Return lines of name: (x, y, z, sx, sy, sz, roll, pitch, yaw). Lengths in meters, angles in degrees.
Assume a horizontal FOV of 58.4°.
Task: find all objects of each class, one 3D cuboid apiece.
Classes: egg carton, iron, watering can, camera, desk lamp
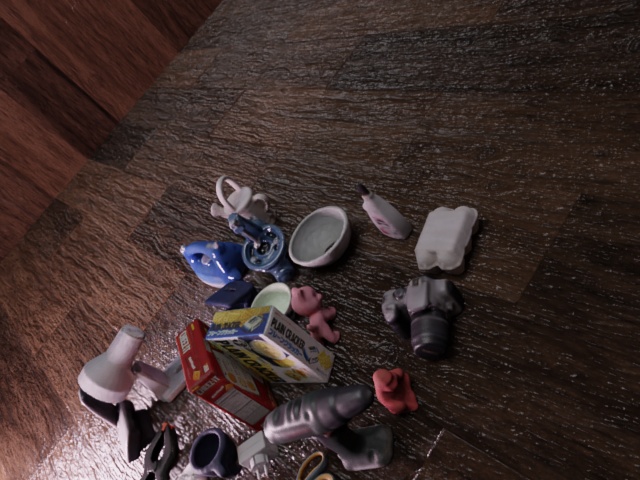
egg carton: (0.254, -0.001, 1.144, 0.107, 0.070, 0.150, 0, 55, 43)
iron: (-0.305, 0.048, 1.558, 0.257, 0.142, 0.119, -2, 54, 42)
watering can: (-0.221, -0.094, 1.568, 0.172, 0.195, 0.100, -33, 39, 16)
camera: (0.182, 0.144, 1.050, 0.142, 0.101, 0.137, -19, 44, 29)
desk lamp: (-0.434, 0.306, 1.376, 0.203, 0.214, 0.117, -46, 37, -2)

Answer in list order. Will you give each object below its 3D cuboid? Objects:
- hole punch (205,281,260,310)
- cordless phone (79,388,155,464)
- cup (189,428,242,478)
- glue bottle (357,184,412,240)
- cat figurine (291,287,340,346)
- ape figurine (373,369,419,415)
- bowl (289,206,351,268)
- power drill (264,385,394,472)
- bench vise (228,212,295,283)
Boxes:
hole punch: (-0.216, 0.143, 1.429, 0.108, 0.091, 0.101, 0, 56, 43)
cordless phone: (-0.488, 0.426, 1.339, 0.094, 0.186, 0.147, -48, 38, -4)
cup: (-0.188, 0.436, 1.127, 0.092, 0.095, 0.117, -51, 38, -7)
glue bottle: (0.128, -0.065, 1.235, 0.077, 0.174, 0.037, 11, 64, 47)
cat figurine: (-0.020, 0.153, 1.215, 0.067, 0.118, 0.127, -31, 40, 17)
ape figurine: (0.125, 0.258, 1.005, 0.075, 0.092, 0.078, 1, 56, 43)
bowl: (0.012, 0.005, 1.358, 0.167, 0.075, 0.167, -25, 42, 24)
power drill: (0.032, 0.309, 0.947, 0.229, 0.209, 0.075, -21, 43, 28)
bench vise: (-0.167, -0.003, 1.412, 0.121, 0.220, 0.206, -50, 38, -7)
